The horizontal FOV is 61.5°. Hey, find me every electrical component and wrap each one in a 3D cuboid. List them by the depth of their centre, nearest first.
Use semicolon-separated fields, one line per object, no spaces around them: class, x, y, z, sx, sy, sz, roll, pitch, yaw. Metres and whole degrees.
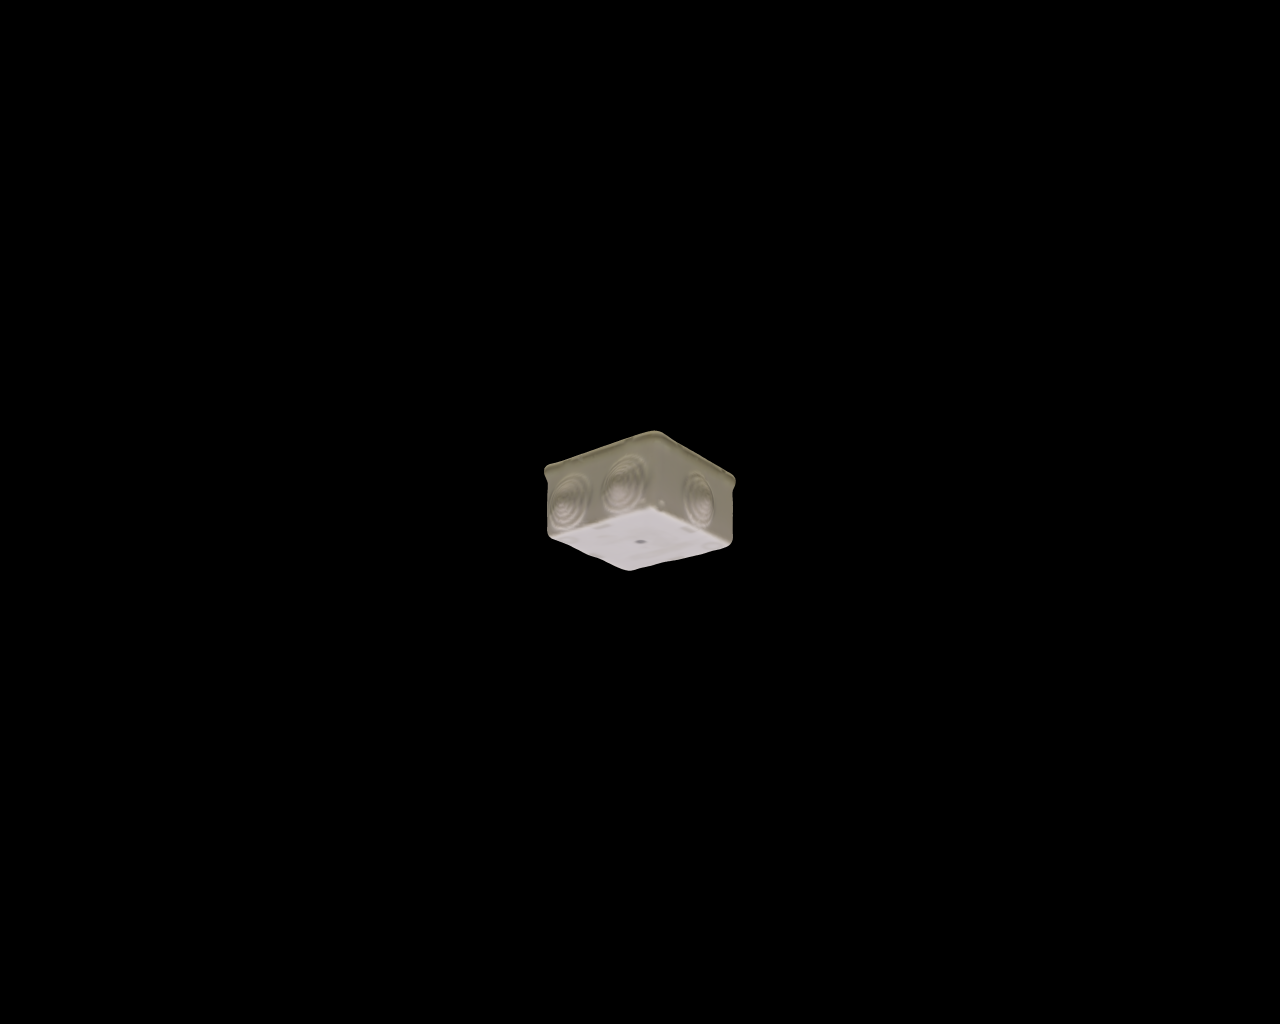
electrical component;0.001;-0.003;0.650;0.099;0.048;0.099;-16;-27;34
